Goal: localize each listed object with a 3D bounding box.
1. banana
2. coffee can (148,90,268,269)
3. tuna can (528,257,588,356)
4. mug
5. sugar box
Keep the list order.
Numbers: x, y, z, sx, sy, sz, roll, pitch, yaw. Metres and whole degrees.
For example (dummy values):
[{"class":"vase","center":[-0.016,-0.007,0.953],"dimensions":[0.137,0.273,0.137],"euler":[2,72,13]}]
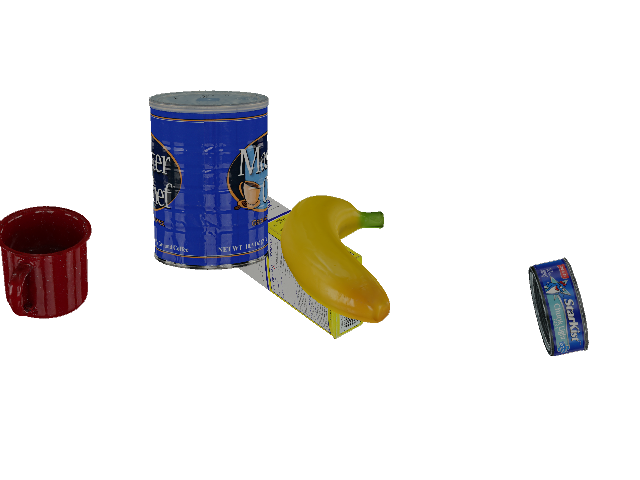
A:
[{"class":"banana","center":[0.008,0.003,0.681],"dimensions":[0.069,0.037,0.197],"euler":[1,19,3]},{"class":"coffee can","center":[-0.096,-0.055,0.932],"dimensions":[0.103,0.140,0.103],"euler":[0,14,0]},{"class":"tuna can","center":[0.214,0.061,0.965],"dimensions":[0.034,0.086,0.086],"euler":[-12,-1,5]},{"class":"mug","center":[-0.276,0.030,1.055],"dimensions":[0.093,0.081,0.117],"euler":[9,32,5]},{"class":"sugar box","center":[-0.027,0.022,1.139],"dimensions":[0.048,0.093,0.176],"euler":[-25,41,-29]}]
